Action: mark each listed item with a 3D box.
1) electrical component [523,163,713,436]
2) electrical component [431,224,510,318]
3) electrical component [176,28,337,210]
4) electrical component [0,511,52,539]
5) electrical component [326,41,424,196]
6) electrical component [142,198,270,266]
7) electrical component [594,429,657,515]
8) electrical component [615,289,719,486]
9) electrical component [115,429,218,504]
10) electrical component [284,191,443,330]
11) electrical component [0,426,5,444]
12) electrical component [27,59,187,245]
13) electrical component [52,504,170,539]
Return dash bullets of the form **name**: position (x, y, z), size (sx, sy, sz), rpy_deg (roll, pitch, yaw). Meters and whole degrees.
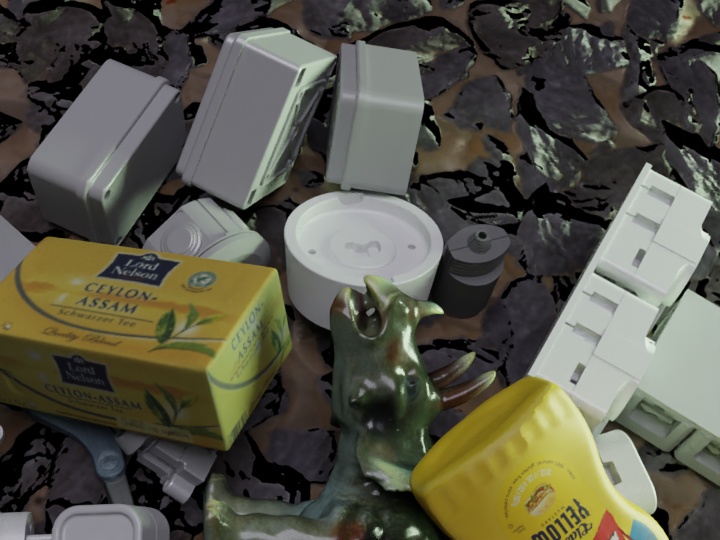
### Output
- **electrical component**: position (0.167, 0.035, 0.725), size (0.060, 0.105, 0.186), rpy_deg (30, 62, 10)
- **electrical component**: position (0.077, -0.003, 0.749), size (0.043, 0.081, 0.043), rpy_deg (3, 61, -5)
- **electrical component**: position (-0.070, -0.109, 0.752), size (0.056, 0.108, 0.108), rpy_deg (26, 19, 5)
- **electrical component**: position (-0.213, 0.160, 0.624), size (0.079, 0.077, 0.044), rpy_deg (-1, 61, -8)
- **electrical component**: position (0.009, -0.112, 0.782), size (0.057, 0.078, 0.113), rpy_deg (8, 30, -5)
- **electrical component**: position (-0.105, -0.005, 0.729), size (0.080, 0.080, 0.051), rpy_deg (-35, 65, -23)
- **electrical component**: position (0.134, 0.143, 0.666), size (0.059, 0.095, 0.053), rpy_deg (-15, 64, -14)
- **electrical component**: position (0.258, 0.097, 0.726), size (0.150, 0.061, 0.089), rpy_deg (32, 62, 11)
- **electrical component**: position (-0.119, 0.104, 0.675), size (0.055, 0.048, 0.066), rpy_deg (37, 50, -15)
- **electrical component**: position (0.000, 0.000, 0.744), size (0.108, 0.060, 0.108), rpy_deg (4, 38, -3)
- **electrical component**: position (-0.282, 0.090, 0.610), size (0.109, 0.056, 0.109), rpy_deg (39, 63, 14)
- **electrical component**: position (-0.175, -0.082, 0.764), size (0.057, 0.078, 0.113), rpy_deg (23, 61, 9)
- **electrical component**: position (-0.141, 0.185, 0.619), size (0.054, 0.059, 0.095), rpy_deg (-4, 75, 9)
